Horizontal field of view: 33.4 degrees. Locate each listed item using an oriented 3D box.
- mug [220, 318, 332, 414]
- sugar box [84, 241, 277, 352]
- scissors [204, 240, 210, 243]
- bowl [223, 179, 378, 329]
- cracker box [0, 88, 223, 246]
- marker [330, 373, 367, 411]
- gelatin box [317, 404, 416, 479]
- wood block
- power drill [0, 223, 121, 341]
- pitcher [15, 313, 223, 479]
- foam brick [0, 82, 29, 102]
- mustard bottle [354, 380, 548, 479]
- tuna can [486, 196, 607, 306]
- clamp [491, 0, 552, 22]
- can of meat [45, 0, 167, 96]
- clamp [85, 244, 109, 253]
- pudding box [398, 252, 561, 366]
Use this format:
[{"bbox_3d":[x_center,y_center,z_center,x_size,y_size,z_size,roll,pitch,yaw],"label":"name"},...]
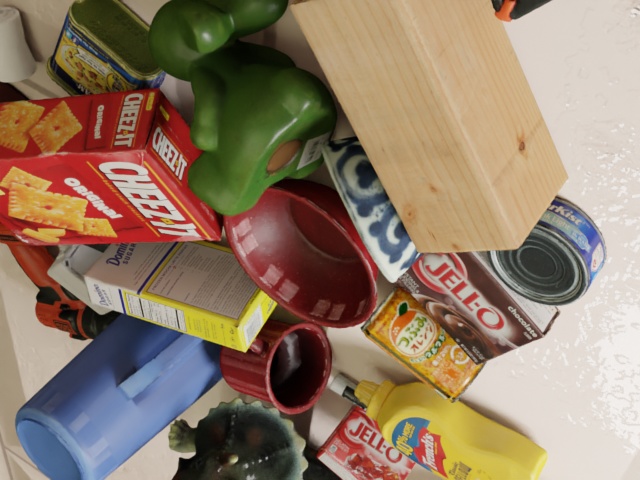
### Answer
[{"bbox_3d":[-0.055,0.118,1.080,0.082,0.093,0.117,9,162,44],"label":"mug"},{"bbox_3d":[-0.133,0.043,1.054,0.176,0.093,0.048,14,135,21],"label":"sugar box"},{"bbox_3d":[-0.159,-0.043,1.077,0.096,0.016,0.201,8,133,40],"label":"scissors"},{"bbox_3d":[-0.006,0.001,0.945,0.162,0.055,0.162,25,142,22],"label":"bowl"},{"bbox_3d":[-0.210,-0.057,0.965,0.214,0.072,0.164,-1,153,20],"label":"cracker box"},{"bbox_3d":[0.065,0.177,1.098,0.121,0.020,0.020,31,144,14],"label":"marker"},{"bbox_3d":[0.051,0.224,1.114,0.089,0.073,0.030,41,144,2],"label":"gelatin box"},{"bbox_3d":[0.079,-0.099,0.727,0.090,0.090,0.206,-3,126,45],"label":"wood block"},{"bbox_3d":[-0.308,0.043,1.274,0.185,0.057,0.187,4,131,40],"label":"power drill"},{"bbox_3d":[-0.191,0.143,1.110,0.145,0.242,0.149,20,133,28],"label":"pitcher"},{"bbox_3d":[-0.325,-0.121,1.119,0.078,0.051,0.053,36,145,7],"label":"foam brick"},{"bbox_3d":[0.118,0.189,1.027,0.192,0.058,0.096,29,144,18],"label":"mustard bottle"},{"bbox_3d":[0.169,0.009,0.806,0.086,0.033,0.086,25,142,21],"label":"tuna can"},{"bbox_3d":[0.139,-0.195,0.613,0.120,0.039,0.171,30,149,25],"label":"clamp"},{"bbox_3d":[-0.185,-0.158,0.943,0.102,0.057,0.084,41,143,0],"label":"can of meat"},{"bbox_3d":[-0.262,-0.044,1.111,0.165,0.036,0.210,-8,138,25],"label":"clamp"},{"bbox_3d":[0.127,0.042,0.877,0.113,0.039,0.090,46,145,-6],"label":"pudding box"}]
